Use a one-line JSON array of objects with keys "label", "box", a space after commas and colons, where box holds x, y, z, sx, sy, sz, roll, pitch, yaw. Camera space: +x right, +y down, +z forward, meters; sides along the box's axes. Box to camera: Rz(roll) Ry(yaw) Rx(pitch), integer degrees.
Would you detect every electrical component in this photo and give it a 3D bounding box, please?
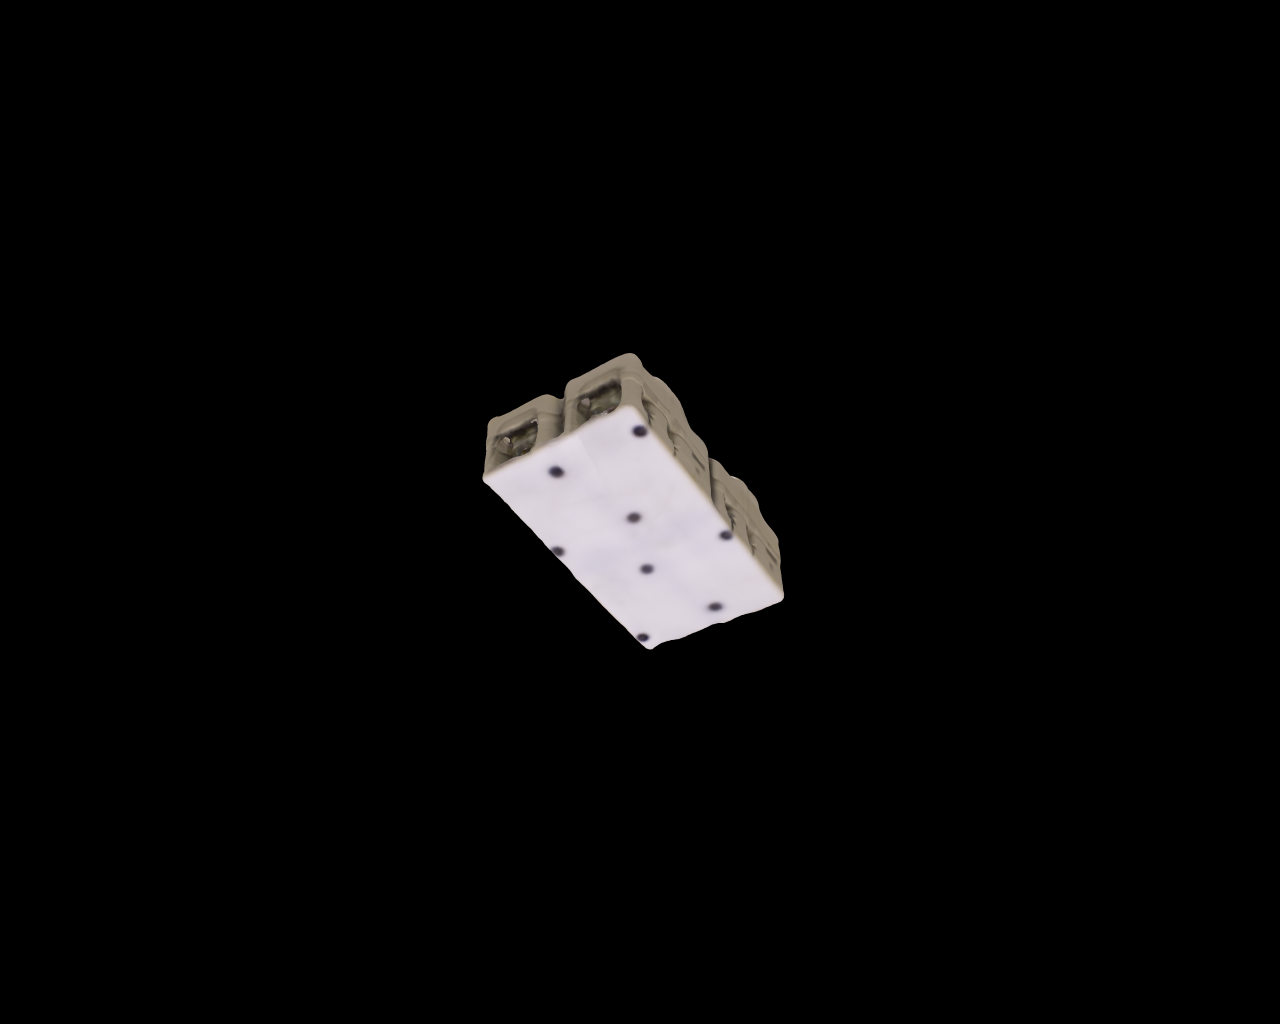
[{"label": "electrical component", "box": [0.001, -0.003, 0.650, 0.105, 0.060, 0.186, -24, -50, 22]}]
